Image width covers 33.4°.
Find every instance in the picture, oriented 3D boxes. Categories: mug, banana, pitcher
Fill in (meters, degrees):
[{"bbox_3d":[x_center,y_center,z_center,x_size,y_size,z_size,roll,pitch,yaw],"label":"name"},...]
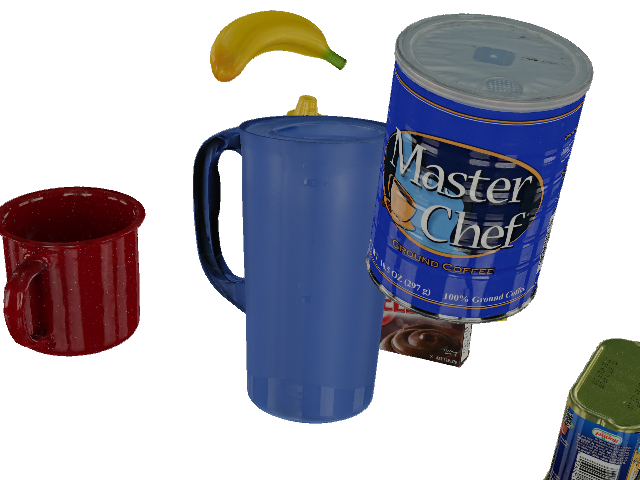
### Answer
[{"bbox_3d":[-0.160,0.025,0.666,0.093,0.081,0.117,8,25,13],"label":"mug"},{"bbox_3d":[-0.047,-0.182,0.980,0.070,0.037,0.197,42,32,20],"label":"banana"},{"bbox_3d":[-0.014,0.019,0.879,0.144,0.243,0.149,-7,18,-32],"label":"pitcher"}]

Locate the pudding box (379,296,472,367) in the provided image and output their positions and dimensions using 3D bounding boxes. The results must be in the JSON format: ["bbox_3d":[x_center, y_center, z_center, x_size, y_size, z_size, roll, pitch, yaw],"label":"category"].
[{"bbox_3d":[0.093,0.065,1.041,0.114,0.090,0.039,10,20,20],"label":"pudding box"}]

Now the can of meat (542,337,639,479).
[{"bbox_3d":[0.191,0.124,0.705,0.057,0.084,0.101,20,34,22],"label":"can of meat"}]

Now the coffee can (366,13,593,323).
[{"bbox_3d":[0.084,-0.040,0.591,0.102,0.140,0.103,4,35,-3],"label":"coffee can"}]

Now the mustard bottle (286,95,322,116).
[{"bbox_3d":[-0.026,-0.065,1.152,0.096,0.192,0.058,-8,32,-29],"label":"mustard bottle"}]

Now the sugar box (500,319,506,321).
[{"bbox_3d":[0.145,0.052,1.247,0.175,0.093,0.048,-3,14,-33],"label":"sugar box"}]
